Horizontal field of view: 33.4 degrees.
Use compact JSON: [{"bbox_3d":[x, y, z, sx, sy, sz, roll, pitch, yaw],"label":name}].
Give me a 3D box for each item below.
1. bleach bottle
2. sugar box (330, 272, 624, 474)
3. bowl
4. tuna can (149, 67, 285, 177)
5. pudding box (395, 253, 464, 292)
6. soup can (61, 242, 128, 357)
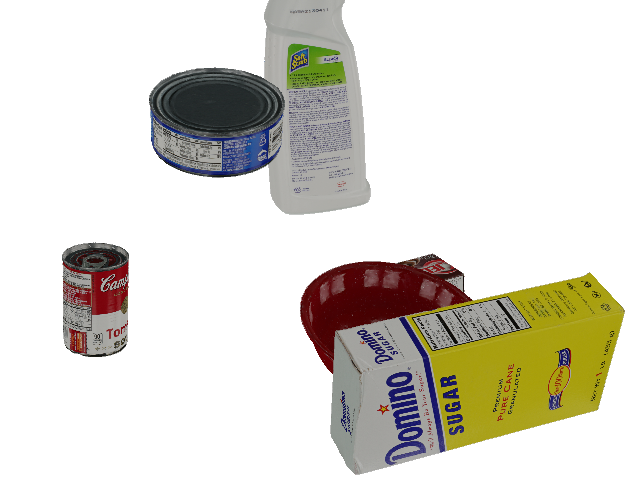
[{"bbox_3d":[-0.002,-0.150,1.009,0.102,0.251,0.068,-9,32,-15],"label":"bleach bottle"},{"bbox_3d":[0.095,0.083,0.662,0.176,0.093,0.048,-14,40,-18],"label":"sugar box"},{"bbox_3d":[0.059,0.087,0.904,0.162,0.055,0.162,7,34,-5],"label":"bowl"},{"bbox_3d":[-0.066,-0.076,0.683,0.086,0.034,0.086,3,36,-2],"label":"tuna can"},{"bbox_3d":[0.144,0.061,1.586,0.113,0.039,0.090,-16,24,-20],"label":"pudding box"},{"bbox_3d":[-0.235,0.062,1.113,0.068,0.102,0.068,4,22,-2],"label":"soup can"}]
